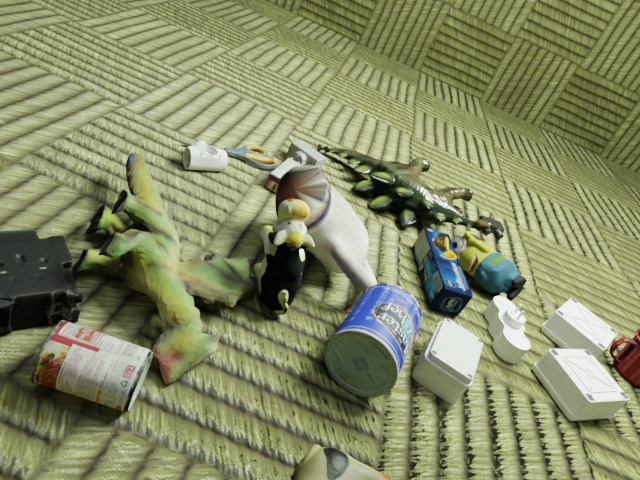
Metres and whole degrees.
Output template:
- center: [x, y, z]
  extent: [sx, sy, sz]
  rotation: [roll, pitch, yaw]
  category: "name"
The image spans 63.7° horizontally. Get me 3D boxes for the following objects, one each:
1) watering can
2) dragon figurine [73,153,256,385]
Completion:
- center: [0.003, -0.047, 0.924]
  extent: [0.220, 0.103, 0.355]
  rotation: [48, 10, -37]
  category: "watering can"
- center: [-0.205, 0.020, 0.749]
  extent: [0.240, 0.120, 0.420]
  rotation: [31, 29, -25]
  category: "dragon figurine"
